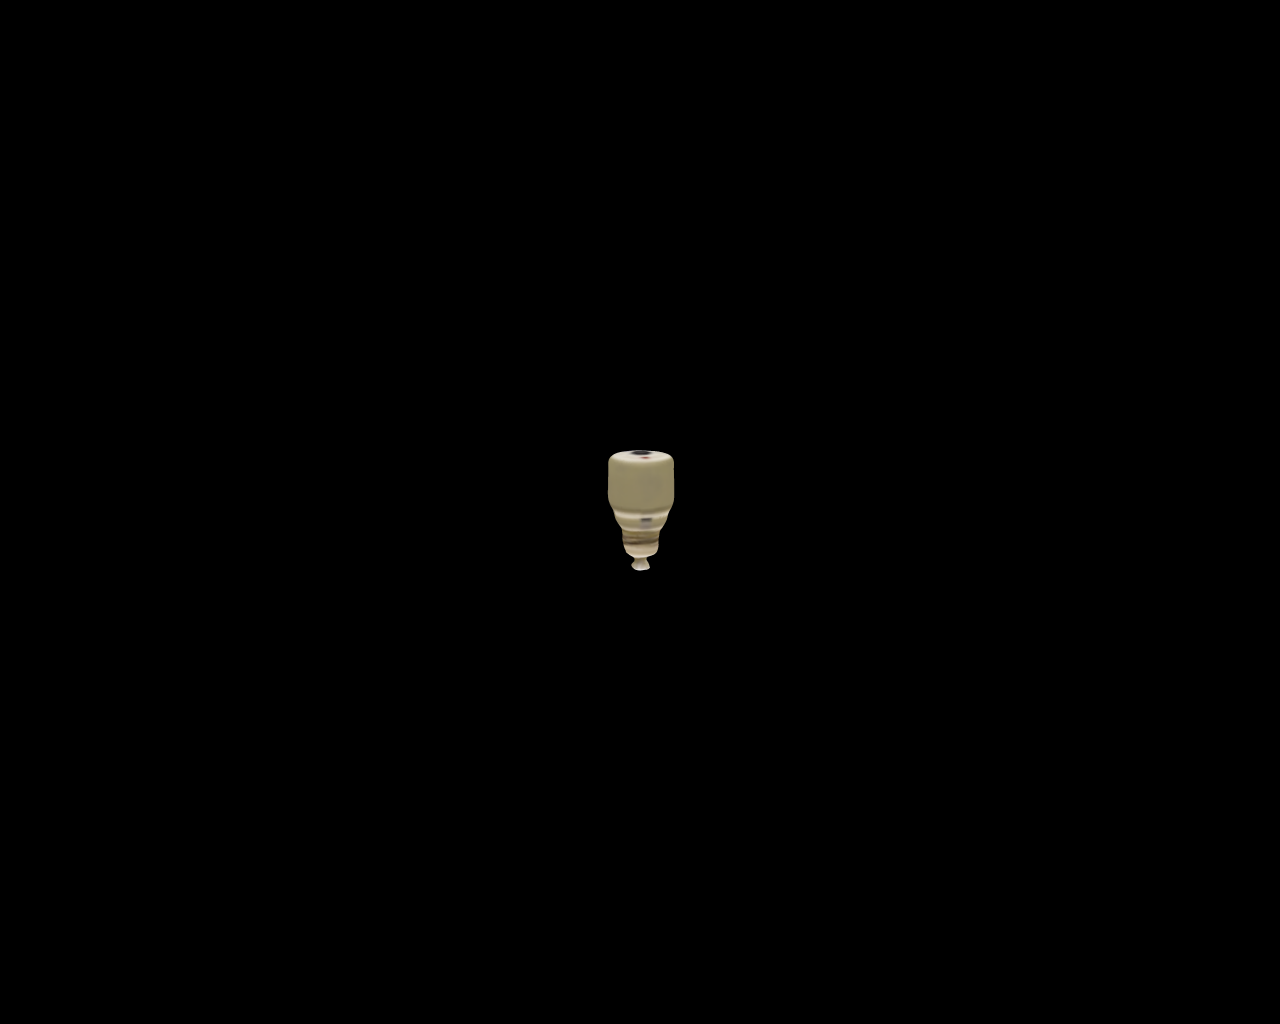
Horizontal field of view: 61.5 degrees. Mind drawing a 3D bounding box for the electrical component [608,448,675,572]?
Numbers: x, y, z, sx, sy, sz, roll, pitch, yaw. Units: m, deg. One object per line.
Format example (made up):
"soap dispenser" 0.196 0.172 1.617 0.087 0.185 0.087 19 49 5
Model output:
"electrical component" 0.001 -0.003 0.650 0.040 0.078 0.040 0 14 0
